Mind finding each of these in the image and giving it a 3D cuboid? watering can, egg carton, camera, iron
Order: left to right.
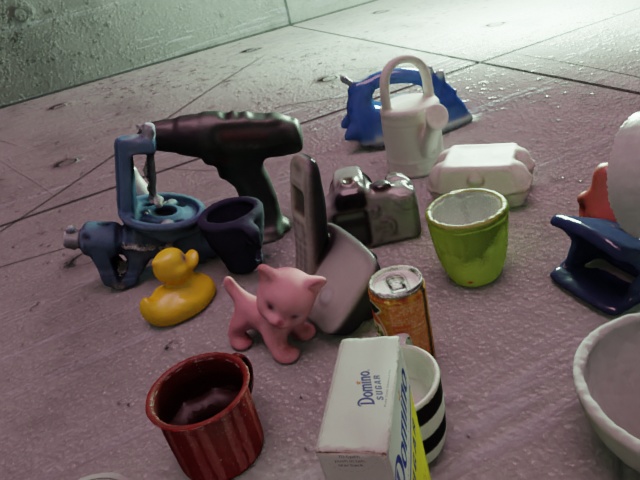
[{"bbox_3d":[0.063,-0.063,0.827,0.143,0.101,0.136,-10,29,5],"label":"camera"},{"bbox_3d":[0.163,-0.272,1.107,0.258,0.142,0.118,-12,29,2],"label":"iron"},{"bbox_3d":[0.154,-0.208,0.947,0.101,0.194,0.172,-33,35,-32],"label":"watering can"},{"bbox_3d":[0.236,-0.094,0.844,0.150,0.069,0.107,2,32,24],"label":"egg carton"}]

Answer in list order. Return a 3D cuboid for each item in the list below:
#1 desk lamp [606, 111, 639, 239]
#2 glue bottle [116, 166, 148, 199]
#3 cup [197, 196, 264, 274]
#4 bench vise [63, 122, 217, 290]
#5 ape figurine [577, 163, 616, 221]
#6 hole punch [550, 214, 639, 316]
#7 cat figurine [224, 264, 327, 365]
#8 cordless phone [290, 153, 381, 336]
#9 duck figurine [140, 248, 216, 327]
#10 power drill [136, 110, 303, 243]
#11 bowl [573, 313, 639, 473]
[{"bbox_3d":[0.359,-0.004,0.490,0.118,0.214,0.202,-27,32,-24],"label":"desk lamp"},{"bbox_3d":[-0.275,-0.057,0.877,0.078,0.173,0.037,-19,30,-11],"label":"glue bottle"},{"bbox_3d":[-0.106,0.003,0.786,0.092,0.095,0.117,-28,33,-25],"label":"cup"},{"bbox_3d":[-0.259,-0.042,0.796,0.208,0.220,0.121,-24,31,-19],"label":"bench vise"},{"bbox_3d":[0.353,-0.052,0.701,0.076,0.092,0.077,-30,34,-28],"label":"ape figurine"},{"bbox_3d":[0.311,0.010,0.611,0.101,0.091,0.108,-21,30,-15],"label":"hole punch"},{"bbox_3d":[-0.053,0.068,0.628,0.127,0.118,0.067,7,35,31],"label":"cat figurine"},{"bbox_3d":[0.006,0.002,0.649,0.094,0.185,0.147,-25,31,-20],"label":"cordless phone"},{"bbox_3d":[-0.191,0.054,0.740,0.077,0.086,0.105,17,41,41],"label":"duck figurine"},{"bbox_3d":[-0.129,-0.094,0.848,0.229,0.209,0.075,-13,29,-1],"label":"power drill"},{"bbox_3d":[0.279,0.131,0.431,0.167,0.075,0.167,-10,29,6],"label":"bowl"}]
